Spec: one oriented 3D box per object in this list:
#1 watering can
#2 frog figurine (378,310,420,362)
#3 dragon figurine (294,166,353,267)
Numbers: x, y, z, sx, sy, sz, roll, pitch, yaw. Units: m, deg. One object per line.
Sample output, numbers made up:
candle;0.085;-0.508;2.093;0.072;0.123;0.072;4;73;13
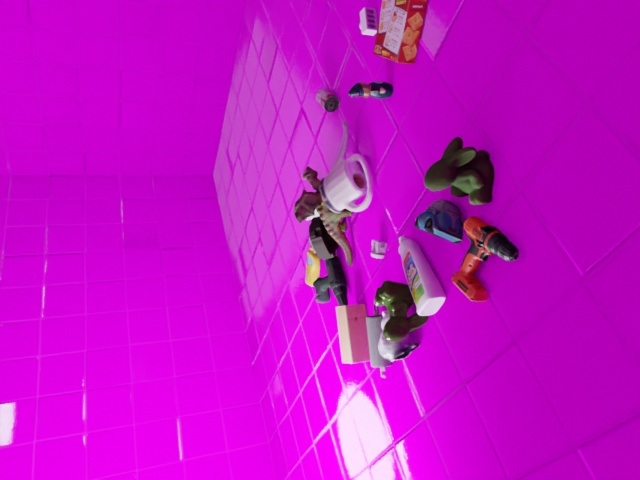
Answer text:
watering can;0.089;-0.247;1.900;0.221;0.104;0.354;-35;60;37
frog figurine;0.226;0.296;1.636;0.134;0.123;0.162;89;155;-61
dragon figurine;0.006;-0.100;1.978;0.120;0.243;0.416;-38;55;56
